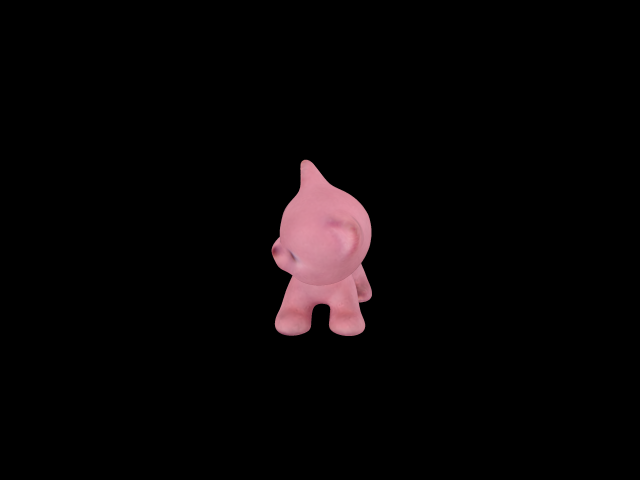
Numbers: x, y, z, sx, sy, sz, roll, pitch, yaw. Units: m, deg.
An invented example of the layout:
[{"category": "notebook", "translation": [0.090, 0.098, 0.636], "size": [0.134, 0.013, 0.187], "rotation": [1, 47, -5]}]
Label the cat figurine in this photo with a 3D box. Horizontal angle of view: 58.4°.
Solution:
[{"category": "cat figurine", "translation": [0.004, 0.001, 0.400], "size": [0.067, 0.118, 0.128], "rotation": [1, 15, 5]}]
